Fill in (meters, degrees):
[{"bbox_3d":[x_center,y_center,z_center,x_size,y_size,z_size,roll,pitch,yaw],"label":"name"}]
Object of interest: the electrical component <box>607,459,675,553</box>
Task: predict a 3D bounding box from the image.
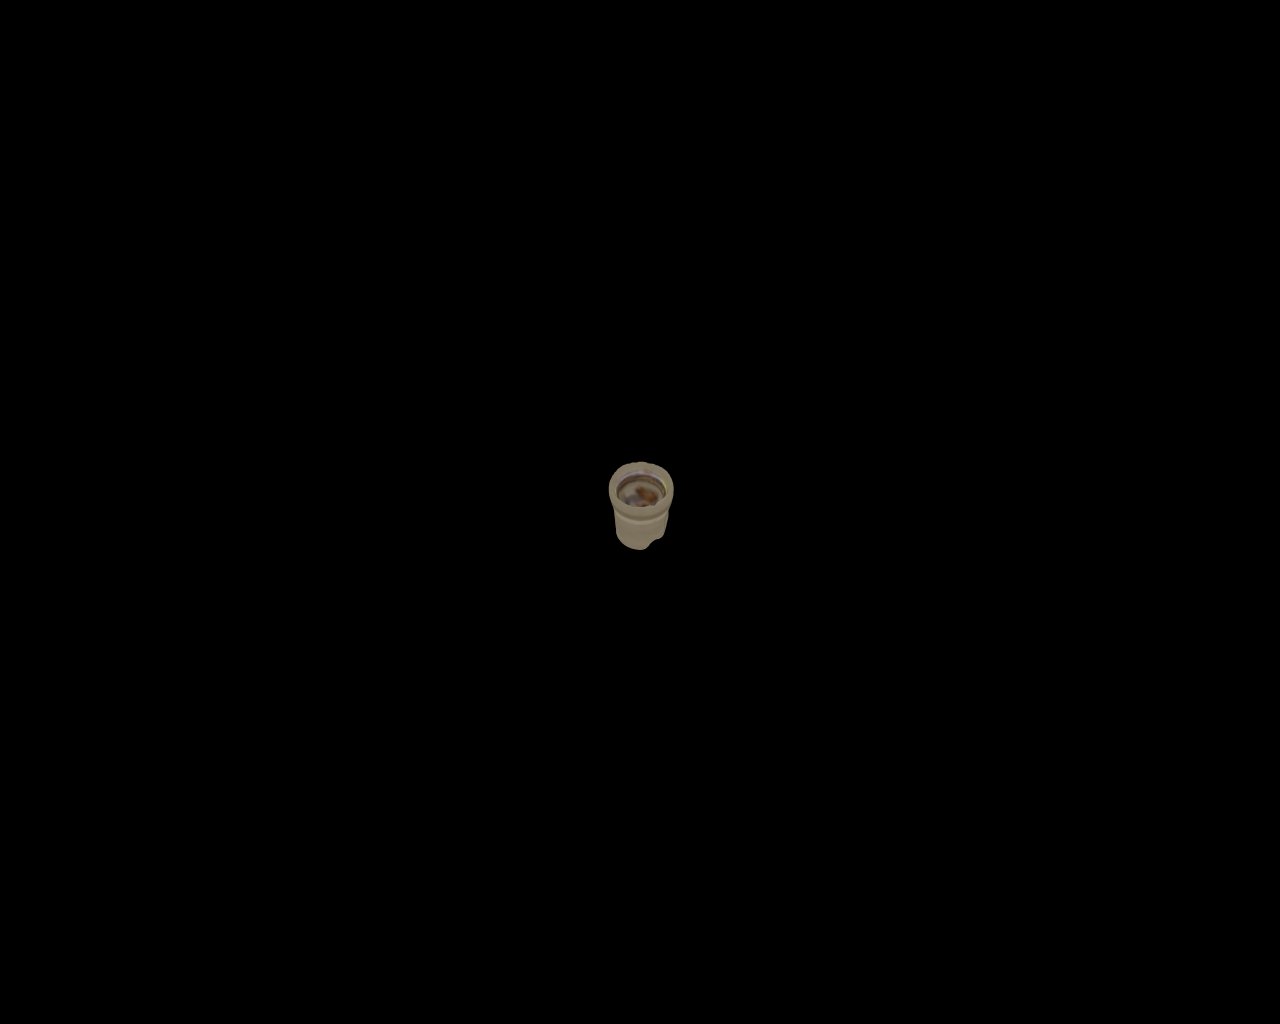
[{"bbox_3d":[0.001,-0.003,0.650,0.040,0.040,0.046,0,-40,0],"label":"electrical component"}]
